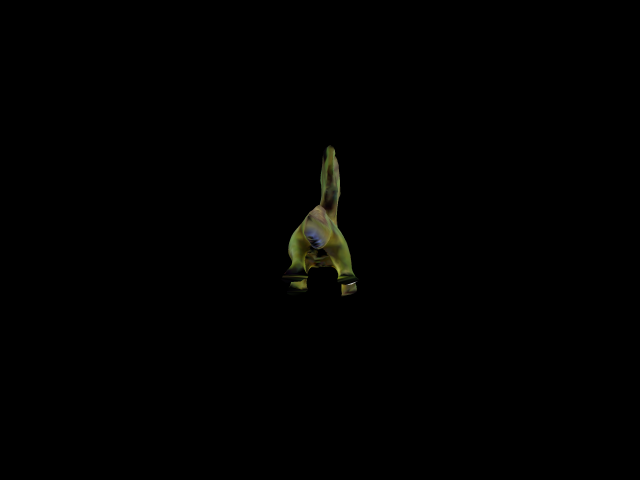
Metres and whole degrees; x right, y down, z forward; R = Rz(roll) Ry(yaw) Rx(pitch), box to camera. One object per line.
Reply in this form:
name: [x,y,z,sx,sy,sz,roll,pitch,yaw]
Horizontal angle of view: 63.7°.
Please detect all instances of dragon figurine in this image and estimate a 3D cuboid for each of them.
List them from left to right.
dragon figurine: [0.003,-0.043,0.850,0.122,0.247,0.403,0,-23,0]
